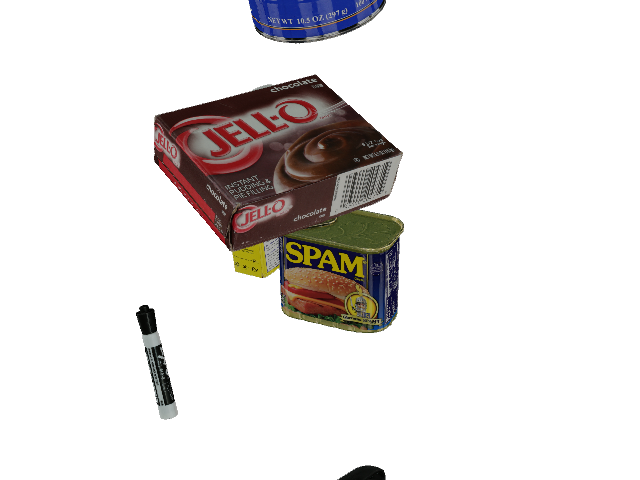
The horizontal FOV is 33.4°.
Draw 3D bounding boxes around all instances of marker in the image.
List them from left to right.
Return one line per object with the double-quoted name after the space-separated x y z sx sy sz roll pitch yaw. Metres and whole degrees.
-0.168 0.124 1.092 0.020 0.121 0.020 -11 13 2 "marker"

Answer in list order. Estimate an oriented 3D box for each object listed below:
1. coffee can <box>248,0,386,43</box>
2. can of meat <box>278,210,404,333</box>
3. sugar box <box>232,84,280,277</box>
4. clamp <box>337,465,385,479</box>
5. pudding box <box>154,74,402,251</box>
-0.014 -0.227 0.759 0.103 0.140 0.103 -9 37 7 "coffee can"
0.015 0.022 0.866 0.102 0.084 0.057 12 32 22 "can of meat"
-0.057 -0.059 1.076 0.048 0.176 0.093 11 34 30 "sugar box"
-0.043 0.201 0.657 0.210 0.036 0.164 -3 28 2 "clamp"
-0.025 -0.047 0.605 0.113 0.039 0.090 -18 48 -31 "pudding box"
